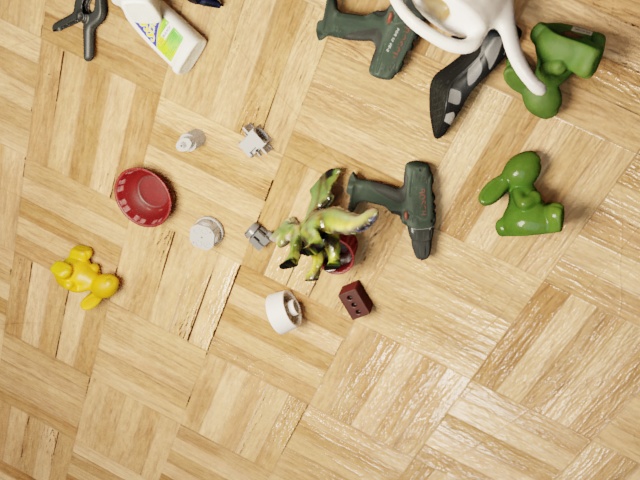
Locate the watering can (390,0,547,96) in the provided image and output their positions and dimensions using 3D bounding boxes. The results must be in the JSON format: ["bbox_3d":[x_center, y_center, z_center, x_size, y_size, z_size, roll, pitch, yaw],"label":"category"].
[{"bbox_3d":[0.287,-0.418,0.914,0.347,0.226,0.103,32,-8,-1],"label":"watering can"}]

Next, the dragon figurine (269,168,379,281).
[{"bbox_3d":[0.003,-0.057,1.123,0.121,0.248,0.404,22,-36,-28],"label":"dragon figurine"}]
